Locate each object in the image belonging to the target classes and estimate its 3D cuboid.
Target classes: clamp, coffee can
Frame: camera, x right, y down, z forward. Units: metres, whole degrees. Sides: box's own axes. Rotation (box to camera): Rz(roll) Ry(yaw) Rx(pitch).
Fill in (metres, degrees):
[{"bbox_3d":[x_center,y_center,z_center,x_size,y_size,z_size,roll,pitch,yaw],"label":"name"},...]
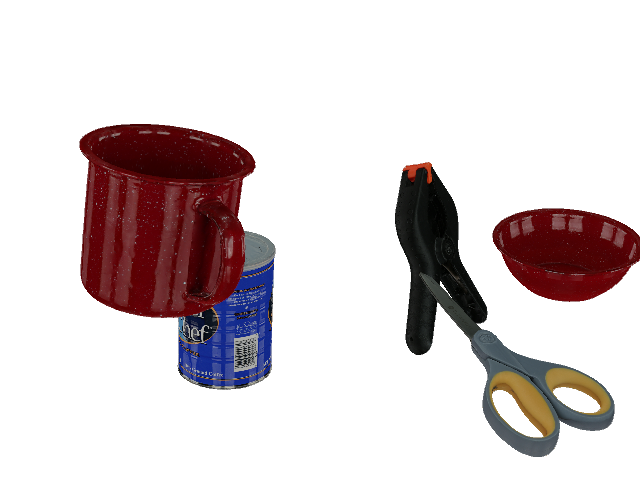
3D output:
[{"bbox_3d":[0.099,0.018,0.975,0.039,0.171,0.120,-12,13,34],"label":"clamp"},{"bbox_3d":[-0.100,0.071,1.127,0.103,0.140,0.103,2,22,-1],"label":"coffee can"}]

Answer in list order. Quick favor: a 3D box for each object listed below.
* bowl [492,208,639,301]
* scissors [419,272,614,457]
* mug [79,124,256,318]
[{"bbox_3d":[0.268,0.021,1.171,0.162,0.055,0.162,0,27,0],"label":"bowl"},{"bbox_3d":[0.137,0.078,0.753,0.096,0.016,0.202,-1,32,-9],"label":"scissors"},{"bbox_3d":[-0.078,-0.006,0.571,0.093,0.081,0.117,-11,30,-42],"label":"mug"}]
